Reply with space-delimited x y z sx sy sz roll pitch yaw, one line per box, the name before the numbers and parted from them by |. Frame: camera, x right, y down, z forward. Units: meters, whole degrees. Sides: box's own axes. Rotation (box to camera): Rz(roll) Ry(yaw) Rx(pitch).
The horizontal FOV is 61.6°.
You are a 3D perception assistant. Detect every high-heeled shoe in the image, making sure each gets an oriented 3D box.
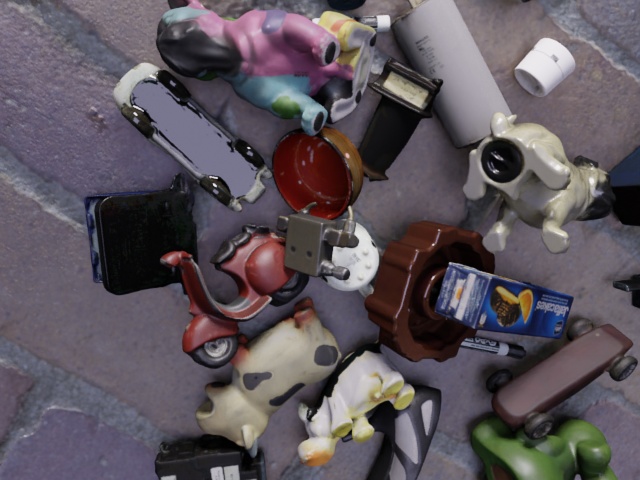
high-heeled shoe | 0.124 0.313 0.696 0.145 0.086 0.248 -21 93 -2

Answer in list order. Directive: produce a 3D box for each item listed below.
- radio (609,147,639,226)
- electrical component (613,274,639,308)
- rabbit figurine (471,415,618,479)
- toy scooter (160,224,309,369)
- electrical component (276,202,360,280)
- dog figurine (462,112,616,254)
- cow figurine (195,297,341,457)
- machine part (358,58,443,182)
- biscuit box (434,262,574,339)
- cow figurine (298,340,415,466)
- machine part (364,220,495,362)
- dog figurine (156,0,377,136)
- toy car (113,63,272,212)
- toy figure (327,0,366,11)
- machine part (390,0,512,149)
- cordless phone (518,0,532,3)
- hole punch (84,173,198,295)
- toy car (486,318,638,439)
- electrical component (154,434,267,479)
radio | 0.478 -0.112 0.663 0.229 0.131 0.073 -41 99 -1
electrical component | 0.455 0.073 0.715 0.119 0.075 0.047 -7 98 -10
rabbit figurine | 0.309 0.279 0.698 0.170 0.159 0.121 -17 90 -20
toy scooter | -0.103 0.043 0.614 0.184 0.075 0.135 -44 107 -26
electrical component | -0.002 -0.001 0.595 0.045 0.102 0.078 -10 103 -48
dog figurine | 0.271 -0.084 0.636 0.190 0.121 0.172 -30 119 -37
cow figurine | -0.064 0.172 0.659 0.195 0.085 0.127 -31 94 -3
machine part | 0.082 -0.137 0.635 0.084 0.039 0.138 27 112 8
biscuit box | 0.228 0.077 0.648 0.202 0.059 0.062 13 95 -40
cow figurine | 0.029 0.201 0.673 0.167 0.098 0.068 -41 133 6
machine part | 0.136 0.061 0.648 0.179 0.056 0.179 -12 111 -33
dog figurine | -0.068 -0.209 0.594 0.219 0.191 0.108 24 125 17
toy car | -0.145 -0.117 0.621 0.201 0.056 0.073 42 84 -11
toy figure | 0.024 -0.345 0.611 0.064 0.058 0.154 -6 94 -13
machine part | 0.156 -0.198 0.637 0.079 0.079 0.243 -32 102 -2
cordless phone | 0.187 -0.329 0.634 0.184 0.089 0.146 -32 101 9
hole punch | -0.208 -0.003 0.621 0.116 0.092 0.142 -9 98 -38
toy car | 0.314 0.177 0.698 0.202 0.089 0.053 -29 131 -11
electrical component | -0.134 0.308 0.678 0.134 0.058 0.114 -2 100 -7
